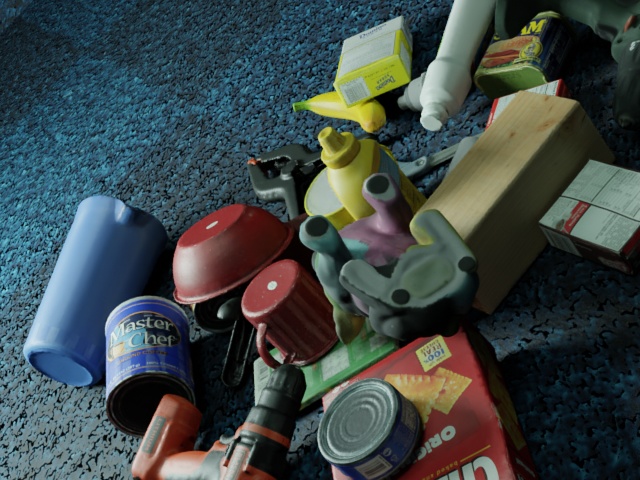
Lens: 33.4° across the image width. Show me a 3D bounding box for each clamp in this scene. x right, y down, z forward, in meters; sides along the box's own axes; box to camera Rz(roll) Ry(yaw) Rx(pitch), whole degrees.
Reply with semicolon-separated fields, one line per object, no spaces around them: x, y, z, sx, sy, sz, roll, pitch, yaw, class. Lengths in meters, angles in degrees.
-0.021;-0.090;1.394;0.164;0.036;0.210;-48;34;-10;clamp
-0.081;0.070;1.217;0.039;0.120;0.171;13;50;5;clamp

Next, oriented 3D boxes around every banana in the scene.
0.041;-0.168;1.403;0.069;0.037;0.198;-32;26;-21;banana

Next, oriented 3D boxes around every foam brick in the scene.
-0.008;0.002;1.261;0.078;0.051;0.053;-25;37;28;foam brick

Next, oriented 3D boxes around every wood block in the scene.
0.184;-0.040;1.063;0.206;0.090;0.090;-50;33;-10;wood block

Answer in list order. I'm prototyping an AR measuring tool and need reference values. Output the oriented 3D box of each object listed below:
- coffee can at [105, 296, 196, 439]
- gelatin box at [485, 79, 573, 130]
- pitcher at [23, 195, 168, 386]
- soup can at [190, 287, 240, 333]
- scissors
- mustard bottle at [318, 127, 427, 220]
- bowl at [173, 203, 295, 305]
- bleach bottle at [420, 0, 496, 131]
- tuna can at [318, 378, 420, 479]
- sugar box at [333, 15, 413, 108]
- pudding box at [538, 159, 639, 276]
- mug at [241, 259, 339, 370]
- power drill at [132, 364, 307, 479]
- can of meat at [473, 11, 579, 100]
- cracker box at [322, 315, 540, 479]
-0.201;0.148;1.255;0.103;0.102;0.140;-35;34;13;coffee can
0.229;-0.133;1.177;0.089;0.030;0.073;-13;42;38;gelatin box
-0.308;0.075;1.450;0.145;0.149;0.242;-1;53;26;pitcher
-0.132;0.060;1.313;0.068;0.068;0.102;-41;32;4;soup can
0.112;-0.096;1.271;0.202;0.016;0.096;-35;40;13;scissors
0.061;-0.048;1.111;0.058;0.191;0.096;-21;38;30;mustard bottle
-0.111;0.005;1.229;0.162;0.055;0.162;-27;19;10;bowl
0.173;-0.233;1.297;0.068;0.102;0.250;19;63;9;bleach bottle
0.040;0.161;0.907;0.086;0.033;0.086;-28;37;23;tuna can
0.074;-0.238;1.411;0.093;0.048;0.176;-20;22;17;sugar box
0.272;-0.024;0.998;0.090;0.039;0.114;-49;35;-10;pudding box
-0.035;0.084;1.140;0.093;0.081;0.117;-10;43;43;mug
-0.105;0.208;1.110;0.188;0.057;0.184;-1;58;48;power drill
0.236;-0.210;1.234;0.102;0.057;0.084;-1;54;47;can of meat
0.092;0.187;0.920;0.164;0.072;0.213;-33;34;17;cracker box
